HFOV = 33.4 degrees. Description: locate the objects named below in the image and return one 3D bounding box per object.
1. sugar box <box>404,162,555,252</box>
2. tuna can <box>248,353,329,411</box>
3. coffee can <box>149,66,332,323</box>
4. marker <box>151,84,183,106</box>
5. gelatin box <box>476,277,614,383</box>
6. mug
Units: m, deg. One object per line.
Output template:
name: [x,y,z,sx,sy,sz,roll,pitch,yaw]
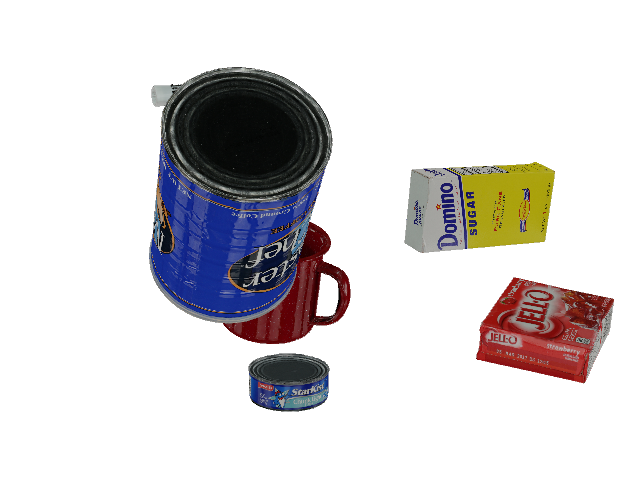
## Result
sugar box: [0.188,-0.039,1.254,0.176,0.093,0.048,-6,21,-26]
tuna can: [-0.034,0.150,1.127,0.086,0.034,0.086,1,14,0]
coffee can: [-0.055,-0.025,0.683,0.102,0.103,0.140,0,-34,-12]
marker: [-0.096,-0.137,0.993,0.121,0.020,0.020,-7,3,-23]
gelatin box: [0.154,0.059,0.725,0.073,0.030,0.089,12,24,22]
mug: [-0.030,0.036,0.886,0.117,0.081,0.093,14,26,17]
